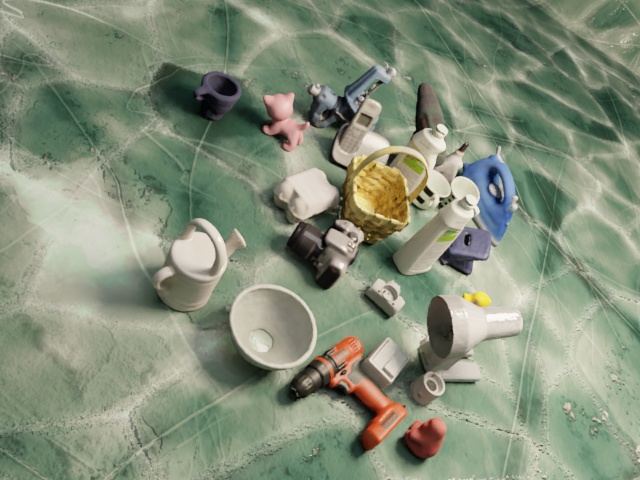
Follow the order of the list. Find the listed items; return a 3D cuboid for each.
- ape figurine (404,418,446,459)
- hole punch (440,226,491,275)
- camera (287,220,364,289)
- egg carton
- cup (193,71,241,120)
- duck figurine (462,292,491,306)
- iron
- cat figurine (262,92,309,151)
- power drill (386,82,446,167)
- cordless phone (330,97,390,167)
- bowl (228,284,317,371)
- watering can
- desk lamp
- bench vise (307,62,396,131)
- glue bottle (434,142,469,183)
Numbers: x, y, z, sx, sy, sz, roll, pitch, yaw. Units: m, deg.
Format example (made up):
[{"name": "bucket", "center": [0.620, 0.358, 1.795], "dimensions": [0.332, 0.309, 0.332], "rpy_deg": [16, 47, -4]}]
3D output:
[{"name": "ape figurine", "center": [0.201, 0.356, 1.053], "dimensions": [0.078, 0.092, 0.076], "rpy_deg": [9, 52, -25]}, {"name": "hole punch", "center": [0.358, 0.015, 1.409], "dimensions": [0.101, 0.091, 0.109], "rpy_deg": [28, 47, -9]}, {"name": "camera", "center": [0.011, 0.004, 1.204], "dimensions": [0.137, 0.100, 0.143], "rpy_deg": [33, 46, -5]}, {"name": "egg carton", "center": [-0.030, -0.100, 1.281], "dimensions": [0.151, 0.069, 0.107], "rpy_deg": [-28, 73, -41]}, {"name": "cup", "center": [-0.245, -0.317, 1.302], "dimensions": [0.118, 0.095, 0.091], "rpy_deg": [-26, 72, -41]}, {"name": "duck figurine", "center": [0.354, 0.153, 1.304], "dimensions": [0.105, 0.086, 0.077], "rpy_deg": [22, 48, -15]}, {"name": "iron", "center": [0.479, -0.125, 1.555], "dimensions": [0.119, 0.141, 0.258], "rpy_deg": [7, 53, -26]}, {"name": "cat figurine", "center": [-0.082, -0.294, 1.366], "dimensions": [0.128, 0.117, 0.067], "rpy_deg": [37, 46, -1]}, {"name": "power drill", "center": [0.245, -0.259, 1.471], "dimensions": [0.076, 0.208, 0.229], "rpy_deg": [7, 53, -26]}, {"name": "cordless phone", "center": [0.122, -0.255, 1.411], "dimensions": [0.148, 0.185, 0.094], "rpy_deg": [18, 49, -18]}, {"name": "bowl", "center": [-0.094, 0.168, 1.034], "dimensions": [0.168, 0.074, 0.167], "rpy_deg": [16, 50, -20]}, {"name": "watering can", "center": [-0.207, 0.031, 0.988], "dimensions": [0.101, 0.193, 0.173], "rpy_deg": [35, 46, -2]}, {"name": "desk lamp", "center": [0.285, 0.194, 1.143], "dimensions": [0.204, 0.213, 0.118], "rpy_deg": [7, 53, -26]}, {"name": "bench vise", "center": [0.083, -0.358, 1.443], "dimensions": [0.208, 0.219, 0.121], "rpy_deg": [-2, 57, -32]}, {"name": "glue bottle", "center": [0.336, -0.195, 1.500], "dimensions": [0.078, 0.173, 0.037], "rpy_deg": [18, 49, -18]}]
